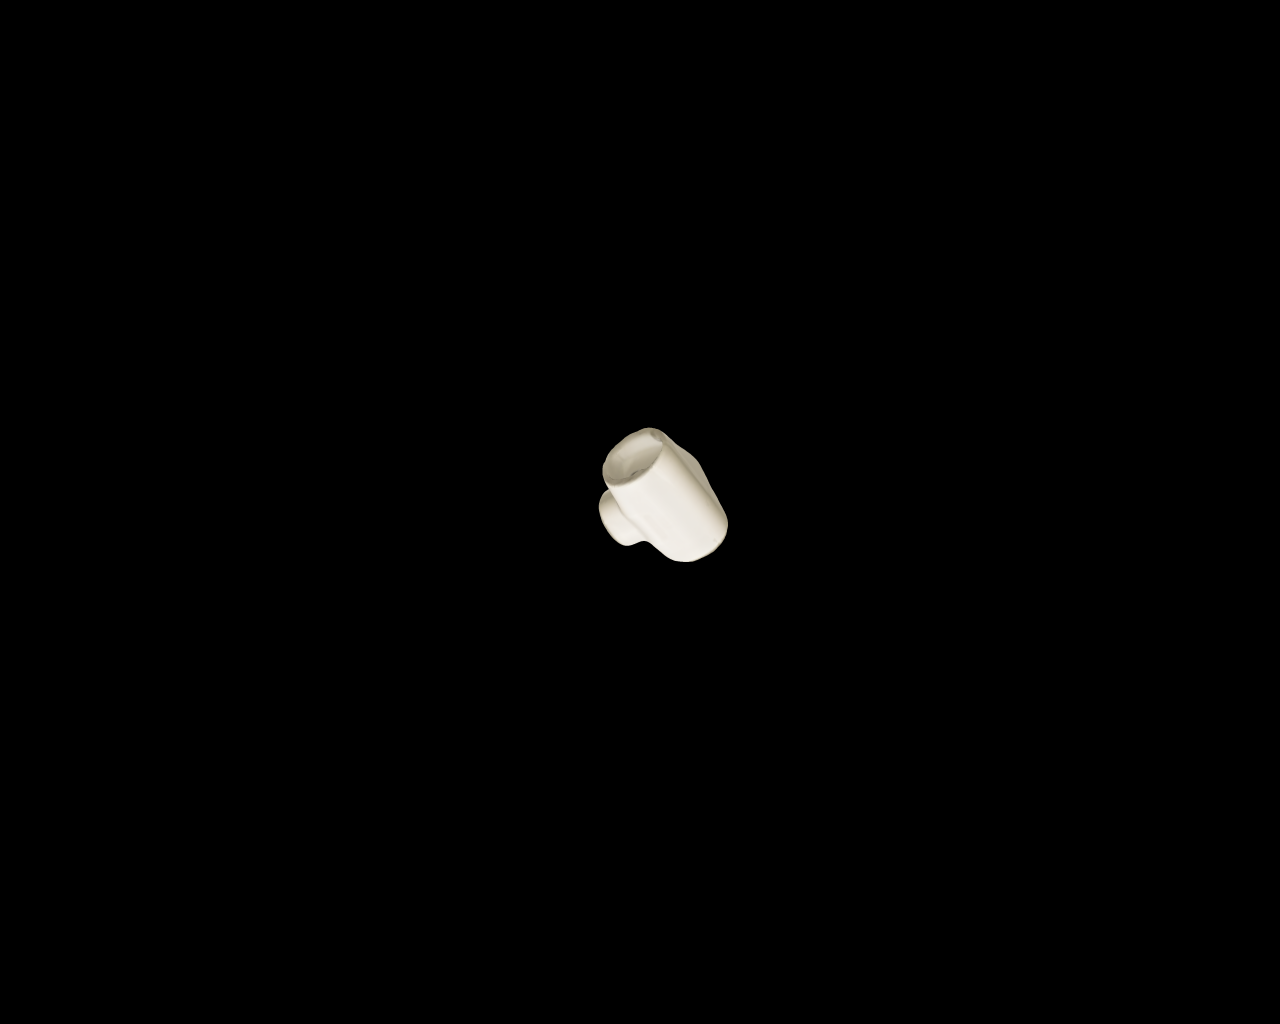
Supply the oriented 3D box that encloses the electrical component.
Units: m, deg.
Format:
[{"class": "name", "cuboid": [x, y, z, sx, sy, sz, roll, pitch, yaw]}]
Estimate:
[{"class": "electrical component", "cuboid": [0.001, -0.003, 0.650, 0.079, 0.043, 0.077, -24, -50, 22]}]
